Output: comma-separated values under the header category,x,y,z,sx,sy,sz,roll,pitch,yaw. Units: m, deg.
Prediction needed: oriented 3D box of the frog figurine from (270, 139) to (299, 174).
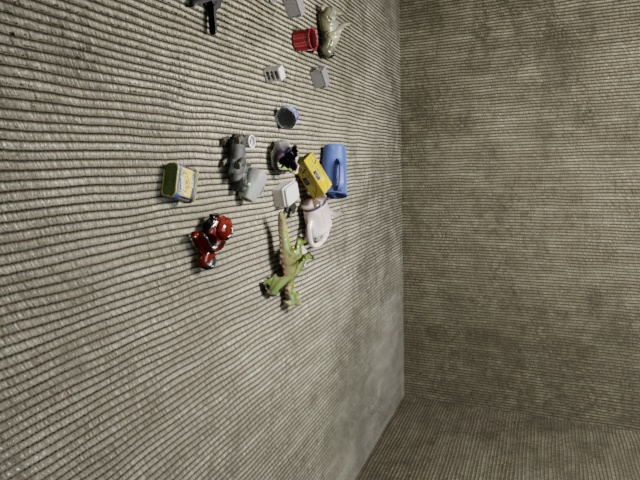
category,x,y,z,sx,sy,sz,roll,pitch,yaw
frog figurine,-0.137,-0.324,1.976,0.162,0.123,0.135,-122,-171,-63

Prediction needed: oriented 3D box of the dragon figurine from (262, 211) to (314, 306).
category,x,y,z,sx,sy,sz,roll,pitch,yaw
dragon figurine,-0.140,0.106,1.957,0.248,0.122,0.401,-61,144,-33

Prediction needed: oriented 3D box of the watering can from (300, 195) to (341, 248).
category,x,y,z,sx,sy,sz,roll,pitch,yaw
watering can,0.007,-0.114,2.269,0.355,0.104,0.220,-55,139,-51
